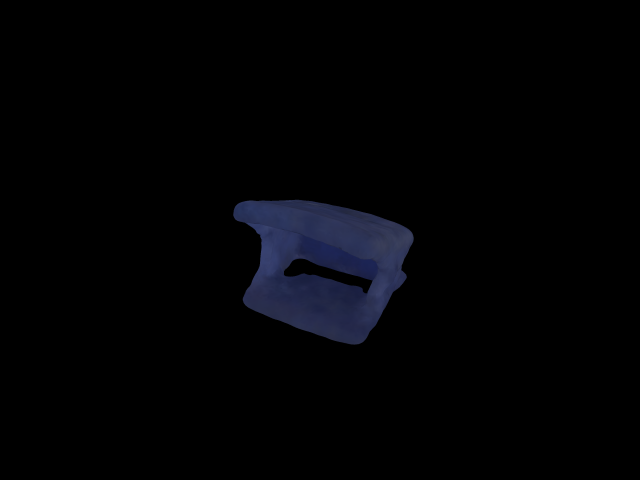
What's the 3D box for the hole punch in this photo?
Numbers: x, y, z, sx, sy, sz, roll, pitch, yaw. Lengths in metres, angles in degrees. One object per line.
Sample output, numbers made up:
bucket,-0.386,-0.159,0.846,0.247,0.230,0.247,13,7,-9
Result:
hole punch,0.004,0.001,0.400,0.108,0.091,0.101,16,37,23
